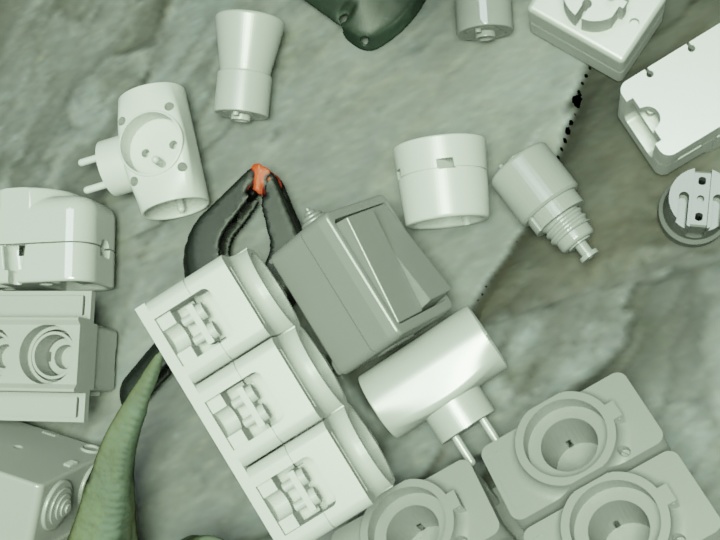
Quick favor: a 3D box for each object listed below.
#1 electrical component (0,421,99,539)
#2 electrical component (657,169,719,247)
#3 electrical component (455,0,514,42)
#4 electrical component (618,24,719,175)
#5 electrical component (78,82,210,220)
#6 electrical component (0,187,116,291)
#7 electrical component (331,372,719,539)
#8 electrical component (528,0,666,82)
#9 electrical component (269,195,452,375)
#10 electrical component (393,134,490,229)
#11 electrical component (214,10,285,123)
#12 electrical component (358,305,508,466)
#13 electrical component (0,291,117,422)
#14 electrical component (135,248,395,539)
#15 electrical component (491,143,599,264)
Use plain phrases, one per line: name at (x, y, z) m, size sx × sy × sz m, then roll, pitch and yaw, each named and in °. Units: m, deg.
electrical component at (-0.208, 0.127, 0.641) m, size 0.100 × 0.100 × 0.048 m, roll 15°, pitch 98°, yaw 13°
electrical component at (0.190, -0.036, 0.608) m, size 0.040 × 0.046 × 0.040 m, roll -2°, pitch 82°, yaw 11°
electrical component at (0.075, -0.173, 0.656) m, size 0.044 × 0.044 × 0.065 m, roll -4°, pitch 86°, yaw 11°
electrical component at (0.197, -0.100, 0.611) m, size 0.089 × 0.056 × 0.050 m, roll -31°, pitch 77°, yaw 6°
electrical component at (-0.141, -0.070, 0.682) m, size 0.079 × 0.044 × 0.077 m, roll -16°, pitch 79°, yaw 9°
electrical component at (-0.207, -0.018, 0.684) m, size 0.095 × 0.054 × 0.059 m, roll -2°, pitch 82°, yaw 11°
electrical component at (0.087, 0.147, 0.573) m, size 0.186 × 0.060 × 0.105 m, roll -31°, pitch 47°, yaw 6°
electrical component at (0.136, -0.155, 0.621) m, size 0.066 × 0.077 × 0.047 m, roll 34°, pitch 90°, yaw 14°
electrical component at (0.000, 0.000, 0.619) m, size 0.061 × 0.062 × 0.096 m, roll -37°, pitch 81°, yaw 37°
electrical component at (0.049, -0.051, 0.636) m, size 0.055 × 0.055 × 0.047 m, roll -7°, pitch 84°, yaw 11°
electrical component at (-0.072, -0.126, 0.679) m, size 0.044 × 0.044 × 0.065 m, roll 5°, pitch 88°, yaw 12°
electrical component at (0.052, 0.074, 0.622) m, size 0.077 × 0.043 × 0.079 m, roll -34°, pitch 77°, yaw 5°
electrical component at (-0.219, 0.054, 0.671) m, size 0.121 × 0.063 × 0.078 m, roll 0°, pitch 82°, yaw 12°
electrical component at (-0.047, 0.068, 0.590) m, size 0.062 × 0.089 × 0.150 m, roll -32°, pitch 85°, yaw 3°
electrical component at (0.111, -0.038, 0.628) m, size 0.040 × 0.040 × 0.078 m, roll -37°, pitch 77°, yaw 5°
